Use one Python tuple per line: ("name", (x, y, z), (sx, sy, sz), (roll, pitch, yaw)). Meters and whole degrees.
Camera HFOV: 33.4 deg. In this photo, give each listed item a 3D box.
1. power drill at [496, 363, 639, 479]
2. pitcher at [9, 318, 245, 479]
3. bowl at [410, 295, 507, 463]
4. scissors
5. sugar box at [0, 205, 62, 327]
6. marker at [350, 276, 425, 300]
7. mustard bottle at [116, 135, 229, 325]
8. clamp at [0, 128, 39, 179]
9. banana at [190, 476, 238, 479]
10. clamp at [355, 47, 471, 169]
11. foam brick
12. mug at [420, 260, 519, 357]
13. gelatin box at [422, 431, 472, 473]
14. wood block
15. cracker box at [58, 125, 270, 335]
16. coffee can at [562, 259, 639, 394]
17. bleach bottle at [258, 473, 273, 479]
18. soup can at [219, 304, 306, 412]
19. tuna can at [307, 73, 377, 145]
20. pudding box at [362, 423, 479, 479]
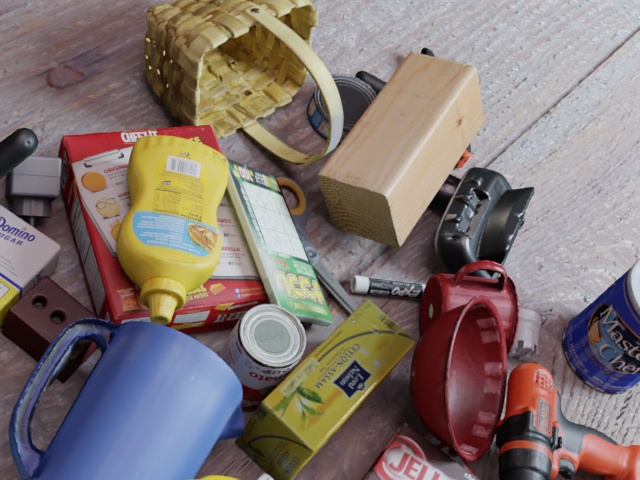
("power drill", (0.255, 0.234, 1.060), (0.187, 0.057, 0.184), (33, 47, -20))
("pitcher", (-0.183, 0.191, 0.901), (0.149, 0.145, 0.242), (11, 51, 24))
("bowl", (0.131, 0.134, 1.046), (0.055, 0.162, 0.162), (2, 46, 29))
("scissors", (-0.008, 0.001, 1.165), (0.202, 0.016, 0.096), (38, 52, 4))
("sugar box", (-0.330, 0.047, 0.986), (0.093, 0.048, 0.176), (34, 49, 5))
("marker", (0.092, 0.055, 1.169), (0.121, 0.020, 0.020), (7, 56, -18))
("mustard bottle", (-0.139, -0.007, 0.997), (0.096, 0.058, 0.191), (14, 52, -17))
("clamp", (-0.362, -0.028, 0.995), (0.209, 0.165, 0.036), (-49, 116, -18))
("banana", (-0.031, 0.250, 0.902), (0.198, 0.037, 0.069), (29, 15, 0))
("clamp", (0.121, -0.159, 1.311), (0.120, 0.039, 0.171), (-18, 65, -19))
("foam brick", (-0.247, 0.083, 0.992), (0.078, 0.051, 0.052), (37, 52, 5))
("mug", (0.159, 0.070, 1.128), (0.081, 0.117, 0.093), (7, 38, -12))
("gelatin box", (0.111, 0.238, 1.049), (0.073, 0.030, 0.089), (-25, 70, -31))
("wood block", (0.094, -0.103, 1.190), (0.090, 0.091, 0.205), (19, 58, 29))
("cracker box", (-0.160, -0.008, 1.075), (0.163, 0.072, 0.214), (-7, 61, -27))
("coffee can", (0.346, 0.094, 1.169), (0.102, 0.140, 0.103), (11, 55, -16))
("bleach bottle", (0.040, 0.298, 0.961), (0.251, 0.068, 0.102), (40, 53, 9))
("soup can", (-0.060, 0.113, 1.016), (0.068, 0.102, 0.068), (11, 55, -16))
("tuna can", (0.029, -0.155, 1.272), (0.086, 0.034, 0.086), (10, 55, -16))
("pudding box", (0.096, 0.241, 0.997), (0.113, 0.039, 0.090), (38, 55, 5))
